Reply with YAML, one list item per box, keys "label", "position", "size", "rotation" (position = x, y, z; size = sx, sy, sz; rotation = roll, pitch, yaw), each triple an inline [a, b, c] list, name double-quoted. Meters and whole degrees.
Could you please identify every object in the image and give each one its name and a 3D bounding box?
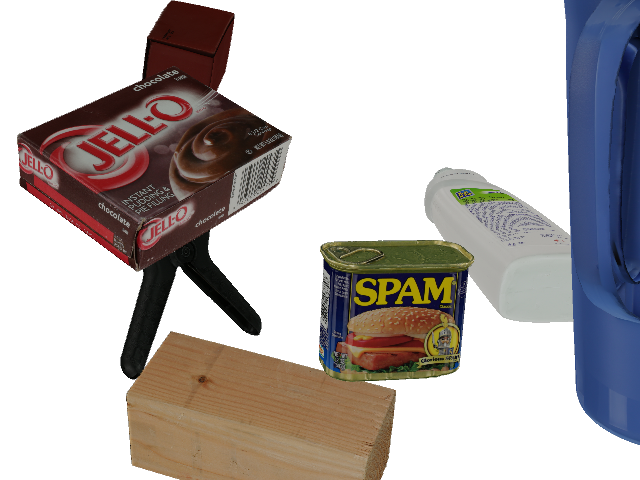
- label: "bleach bottle"
  position: [0.167, -0.011, 1.005]
  size: [0.102, 0.068, 0.251]
  rotation: [0, 25, -14]
- label: "pitcher"
  position: [0.179, -0.018, 0.528]
  size: [0.149, 0.243, 0.145]
  rotation: [-4, 20, -2]
- label: "clamp"
  position: [-0.130, 0.015, 1.017]
  size: [0.036, 0.210, 0.164]
  rotation: [-7, 0, 45]
- label: "wood block"
  position: [-0.049, 0.159, 0.903]
  size: [0.206, 0.090, 0.090]
  rotation: [13, 37, 14]
- label: "pudding box"
  position: [-0.085, -0.041, 0.556]
  size: [0.090, 0.039, 0.113]
  rotation: [34, 42, 24]
- label: "can of meat"
  position: [0.050, 0.048, 0.732]
  size: [0.102, 0.084, 0.057]
  rotation: [-1, 16, -13]
- label: "foam brick"
  position: [-0.101, -0.141, 0.813]
  size: [0.053, 0.051, 0.078]
  rotation: [13, 35, 1]
